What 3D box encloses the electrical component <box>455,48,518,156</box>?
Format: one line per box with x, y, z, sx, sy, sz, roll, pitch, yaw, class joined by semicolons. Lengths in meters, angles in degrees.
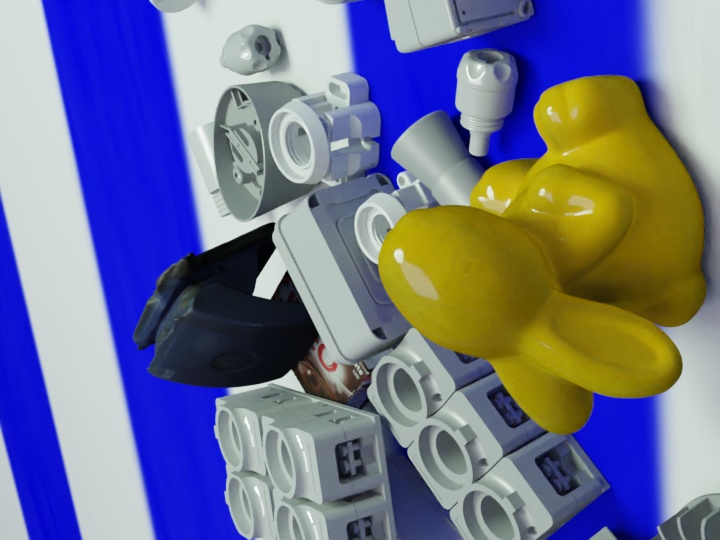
0.073;-0.096;0.628;0.035;0.035;0.061;35;135;38;electrical component

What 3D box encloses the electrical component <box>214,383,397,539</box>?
-0.049;0.153;0.807;0.186;0.060;0.105;3;103;62;electrical component

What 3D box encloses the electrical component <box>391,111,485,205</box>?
0.056;-0.060;0.664;0.065;0.044;0.044;52;142;15;electrical component

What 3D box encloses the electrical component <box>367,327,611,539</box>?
0.076;0.111;0.705;0.150;0.062;0.089;54;143;20;electrical component

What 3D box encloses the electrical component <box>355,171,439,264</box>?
0.031;-0.031;0.699;0.048;0.055;0.066;-38;76;54;electrical component

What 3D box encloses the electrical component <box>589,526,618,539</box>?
0.163;0.221;0.635;0.121;0.063;0.078;51;-178;23;electrical component

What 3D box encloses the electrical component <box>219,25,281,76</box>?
-0.087;-0.162;0.807;0.061;0.035;0.035;-3;105;56;electrical component

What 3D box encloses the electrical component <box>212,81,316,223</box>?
-0.075;-0.091;0.801;0.099;0.064;0.099;29;129;43;electrical component

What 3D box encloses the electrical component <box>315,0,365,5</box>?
-0.019;-0.186;0.671;0.040;0.078;0.040;15;115;34;electrical component

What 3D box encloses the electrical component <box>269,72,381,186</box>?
-0.025;-0.091;0.740;0.058;0.057;0.078;32;131;41;electrical component

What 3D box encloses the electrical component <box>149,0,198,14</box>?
-0.129;-0.251;0.801;0.073;0.052;0.138;48;140;27;electrical component

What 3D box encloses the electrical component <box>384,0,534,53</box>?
0.045;-0.175;0.599;0.061;0.062;0.096;-5;104;54;electrical component

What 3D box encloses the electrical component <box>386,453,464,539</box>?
0.033;0.217;0.823;0.109;0.056;0.108;44;138;31;electrical component

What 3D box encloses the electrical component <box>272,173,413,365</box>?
0.000;0.000;0.736;0.057;0.078;0.113;-37;77;51;electrical component

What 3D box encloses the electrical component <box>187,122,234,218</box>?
-0.104;-0.078;0.865;0.043;0.043;0.081;-21;90;55;electrical component
